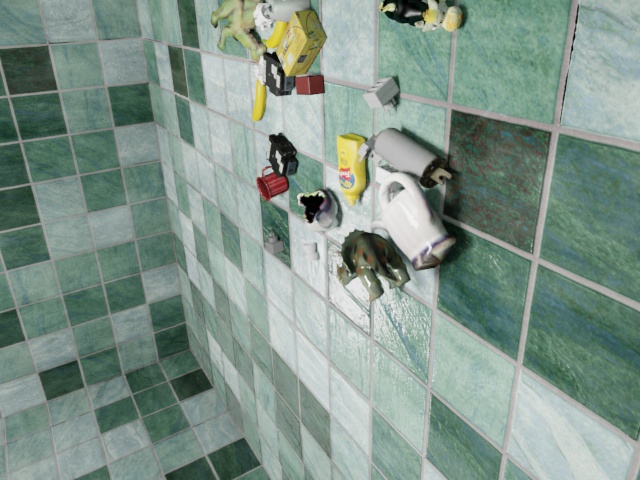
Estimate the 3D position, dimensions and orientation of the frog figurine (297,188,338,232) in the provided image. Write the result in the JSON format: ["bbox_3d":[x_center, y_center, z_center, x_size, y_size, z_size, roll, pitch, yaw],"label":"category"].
[{"bbox_3d":[0.005,-0.079,1.576,0.139,0.123,0.157,45,177,30],"label":"frog figurine"}]

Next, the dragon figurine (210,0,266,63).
[{"bbox_3d":[-0.259,-0.778,1.719,0.242,0.123,0.407,-4,102,44],"label":"dragon figurine"}]

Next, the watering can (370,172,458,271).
[{"bbox_3d":[0.205,-0.027,1.208,0.227,0.104,0.342,58,167,16],"label":"watering can"}]
